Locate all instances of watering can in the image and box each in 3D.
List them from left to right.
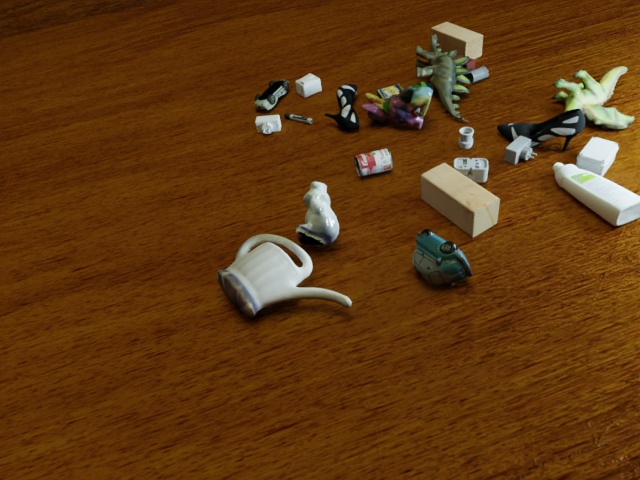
[{"bbox_3d":[-0.105,0.103,1.241,0.227,0.101,0.352,-34,48,-22],"label":"watering can"}]

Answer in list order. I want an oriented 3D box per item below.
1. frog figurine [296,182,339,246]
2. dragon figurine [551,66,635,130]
[{"bbox_3d":[0.004,-0.069,1.365,0.123,0.135,0.162,12,69,28],"label":"frog figurine"},{"bbox_3d":[0.898,-0.437,1.660,0.412,0.119,0.247,-21,61,-9],"label":"dragon figurine"}]
